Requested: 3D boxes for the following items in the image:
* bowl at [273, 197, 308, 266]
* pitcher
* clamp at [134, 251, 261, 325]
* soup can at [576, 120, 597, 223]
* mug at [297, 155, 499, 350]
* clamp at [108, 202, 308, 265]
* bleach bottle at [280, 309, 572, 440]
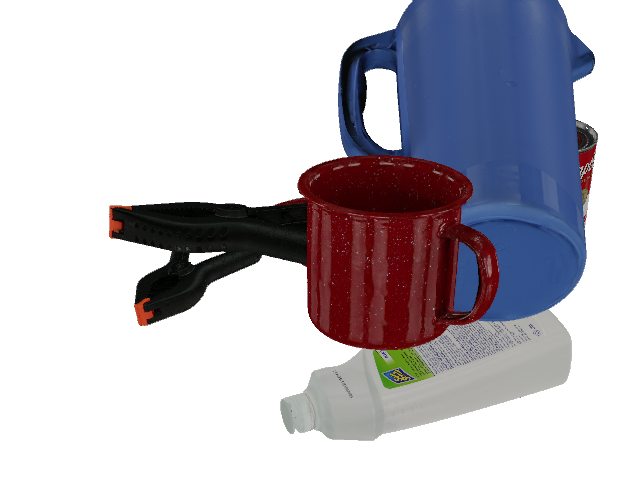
[{"bbox_3d":[0.023,-0.007,1.098,0.162,0.055,0.162,-4,14,1],"label":"bowl"},{"bbox_3d":[0.104,-0.067,0.733,0.149,0.242,0.144,-31,-55,31],"label":"pitcher"},{"bbox_3d":[-0.146,0.041,1.221,0.120,0.039,0.171,-2,32,26],"label":"clamp"},{"bbox_3d":[0.206,-0.050,0.952,0.068,0.102,0.068,-1,32,0],"label":"soup can"},{"bbox_3d":[0.043,0.009,0.573,0.117,0.081,0.093,17,28,33],"label":"mug"},{"bbox_3d":[-0.067,-0.008,0.870,0.210,0.036,0.164,1,13,-8],"label":"clamp"},{"bbox_3d":[0.083,0.111,0.907,0.250,0.068,0.103,-13,32,-20],"label":"bleach bottle"}]
